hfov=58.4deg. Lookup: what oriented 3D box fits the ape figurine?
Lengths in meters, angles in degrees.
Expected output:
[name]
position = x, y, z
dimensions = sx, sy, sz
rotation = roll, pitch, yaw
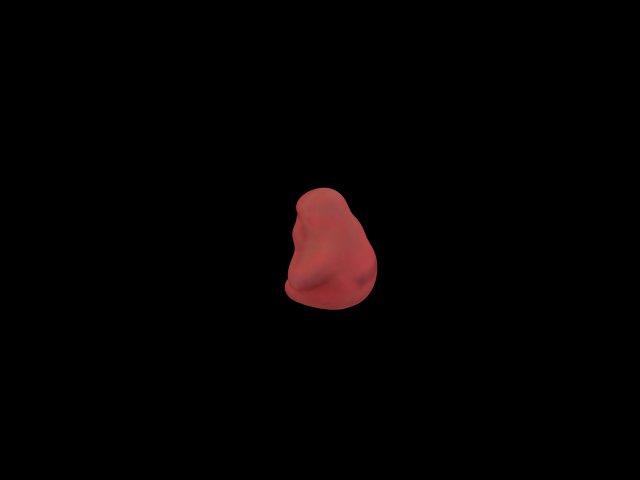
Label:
[ape figurine]
position = 0.004, 0.001, 0.400
dimensions = 0.076, 0.092, 0.078
rotation = 26, 50, 25
